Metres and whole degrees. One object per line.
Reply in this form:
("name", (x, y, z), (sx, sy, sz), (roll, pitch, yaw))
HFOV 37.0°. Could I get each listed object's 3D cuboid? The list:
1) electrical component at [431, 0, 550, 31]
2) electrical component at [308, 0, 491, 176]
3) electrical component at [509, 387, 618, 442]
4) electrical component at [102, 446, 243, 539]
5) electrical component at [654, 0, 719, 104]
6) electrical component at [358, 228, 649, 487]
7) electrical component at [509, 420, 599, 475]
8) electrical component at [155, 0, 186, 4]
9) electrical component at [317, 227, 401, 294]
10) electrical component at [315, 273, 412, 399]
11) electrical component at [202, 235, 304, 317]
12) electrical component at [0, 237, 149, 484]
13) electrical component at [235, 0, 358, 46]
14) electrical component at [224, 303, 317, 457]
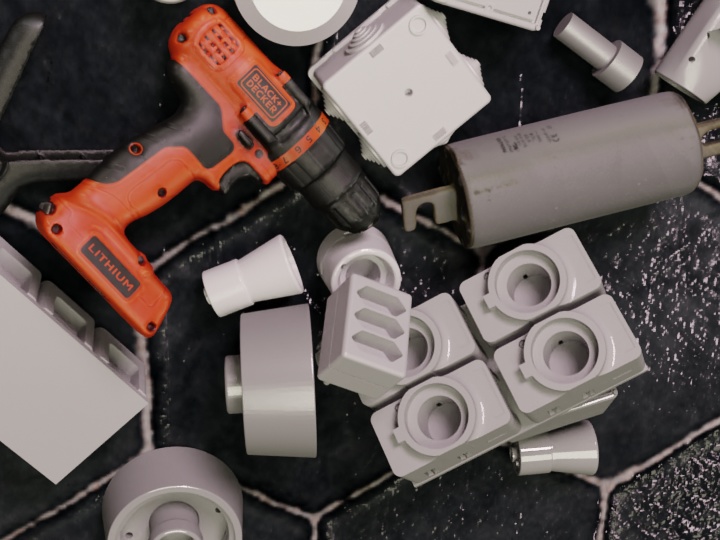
("electrical component", (0.086, -0.198, 0.701), (0.096, 0.061, 0.061), (10, 109, -23))
("electrical component", (0.027, -0.123, 0.721), (0.100, 0.048, 0.099), (-39, 114, 5))
("electrical component", (0.148, 0.085, 0.816), (0.096, 0.061, 0.061), (-17, 158, -7))
("electrical component", (-0.139, 0.195, 0.808), (0.108, 0.060, 0.108), (-4, 112, -10))
("electrical component", (0.262, -0.153, 0.762), (0.079, 0.043, 0.077), (28, 104, -21))
("electrical component", (0.092, 0.062, 0.759), (0.186, 0.105, 0.060), (-29, 157, 8))
("electrical component", (0.153, 0.145, 0.861), (0.065, 0.044, 0.044), (-4, 112, -5))
("electrical component", (-0.117, -0.184, 0.658), (0.043, 0.062, 0.043), (-4, 112, -10))
("electrical component", (0.000, 0.000, 0.766), (0.055, 0.047, 0.055), (-4, 112, -10))
("electrical component", (-0.005, 0.053, 0.730), (0.047, 0.065, 0.076), (21, 142, -20))
("electrical component", (-0.078, 0.007, 0.757), (0.065, 0.044, 0.044), (-21, 114, 2))
("electrical component", (-0.229, 0.058, 0.733), (0.089, 0.061, 0.150), (-41, 114, 6))
("electrical component", (-0.043, -0.185, 0.680), (0.080, 0.051, 0.080), (-4, 113, -10))
("electrical component", (-0.064, 0.079, 0.754), (0.060, 0.108, 0.108), (-3, 112, -4))
